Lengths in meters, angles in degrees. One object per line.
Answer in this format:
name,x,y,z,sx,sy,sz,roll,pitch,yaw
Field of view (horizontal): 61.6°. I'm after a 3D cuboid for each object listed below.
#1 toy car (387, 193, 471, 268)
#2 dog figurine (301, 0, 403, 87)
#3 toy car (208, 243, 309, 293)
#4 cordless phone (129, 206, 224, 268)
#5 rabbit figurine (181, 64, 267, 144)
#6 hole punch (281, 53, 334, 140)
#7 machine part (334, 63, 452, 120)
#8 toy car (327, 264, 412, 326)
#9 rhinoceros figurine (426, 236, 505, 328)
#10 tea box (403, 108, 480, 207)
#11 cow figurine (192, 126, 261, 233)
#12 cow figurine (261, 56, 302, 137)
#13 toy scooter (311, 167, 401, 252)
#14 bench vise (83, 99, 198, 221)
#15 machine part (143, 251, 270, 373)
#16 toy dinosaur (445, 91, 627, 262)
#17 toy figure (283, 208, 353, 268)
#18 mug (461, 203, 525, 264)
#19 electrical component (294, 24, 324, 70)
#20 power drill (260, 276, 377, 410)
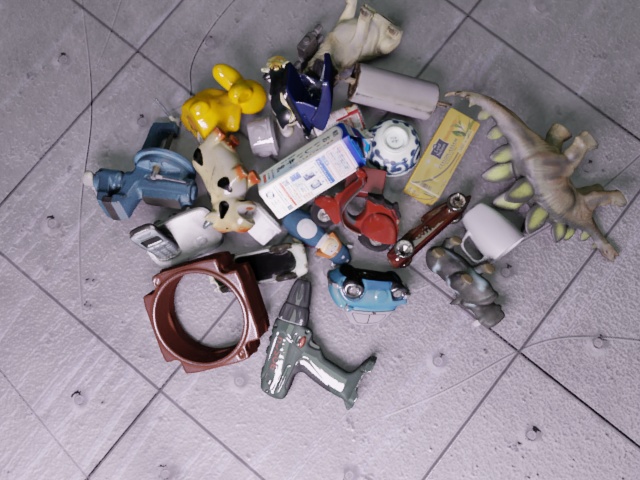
toy car,0.210,-0.022,1.040,0.202,0.089,0.053,-42,71,-5
dog figurine,0.067,-0.378,1.102,0.172,0.121,0.190,16,123,-32
toy car,-0.122,0.054,1.047,0.202,0.056,0.073,-12,89,10
cordless phone,-0.269,-0.019,1.001,0.147,0.184,0.089,-23,79,-2
rabbit figurine,-0.183,-0.272,1.063,0.173,0.162,0.122,-29,70,-20
hole punch,-0.008,-0.275,1.012,0.092,0.115,0.142,-15,46,15
machine part,0.144,-0.292,1.063,0.243,0.079,0.079,10,83,-12
toy car,0.087,0.110,1.029,0.162,0.109,0.102,8,106,-9
rhinoceros figurine,0.273,0.083,1.020,0.073,0.112,0.190,-29,68,-31
tea box,0.236,-0.159,1.055,0.068,0.098,0.169,29,83,4
cow figurine,-0.179,-0.098,1.002,0.127,0.085,0.195,-36,70,19
cow figurine,-0.077,-0.301,1.078,0.068,0.098,0.167,-19,83,5
toy scooter,0.084,-0.062,1.022,0.184,0.075,0.135,23,113,-13
bench vise,-0.336,-0.148,1.056,0.224,0.128,0.240,1,60,14
machine part,-0.210,0.134,0.997,0.202,0.087,0.200,-16,96,11
toy dinosaur,0.421,-0.126,1.016,0.198,0.105,0.471,-40,101,0
toy figure,-0.003,-0.002,1.060,0.154,0.058,0.064,37,116,4
mug,0.322,-0.011,1.049,0.109,0.080,0.107,-37,71,4
electrical component,-0.026,-0.394,1.104,0.021,0.063,0.094,38,86,10
power drill,0.001,0.210,1.021,0.207,0.086,0.232,26,85,0
